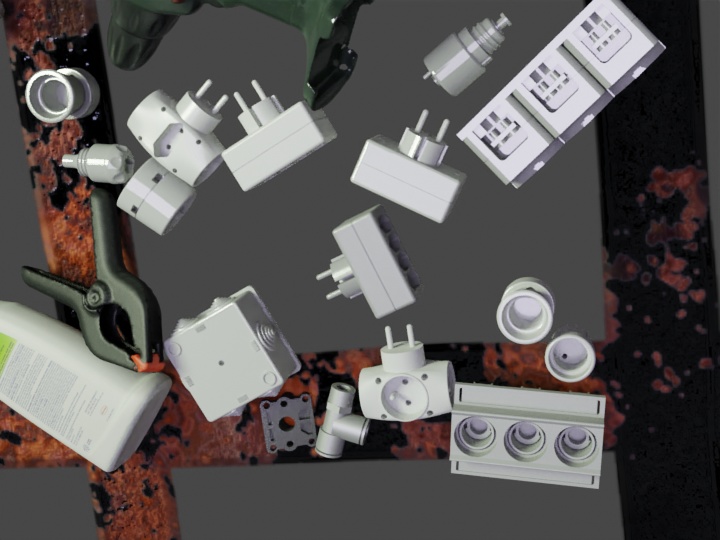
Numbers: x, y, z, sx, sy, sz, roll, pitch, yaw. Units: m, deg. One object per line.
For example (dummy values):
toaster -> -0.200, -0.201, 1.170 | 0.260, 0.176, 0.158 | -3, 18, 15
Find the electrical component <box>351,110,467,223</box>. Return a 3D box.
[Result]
electrical component -> 0.048, -0.092, 0.876 | 0.083, 0.047, 0.075 | 25, 107, 6

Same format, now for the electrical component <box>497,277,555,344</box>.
electrical component -> 0.137, 0.032, 0.880 | 0.045, 0.055, 0.045 | 3, 103, 12

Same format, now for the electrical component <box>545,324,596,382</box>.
electrical component -> 0.174, 0.066, 0.884 | 0.040, 0.046, 0.040 | 3, 103, 12

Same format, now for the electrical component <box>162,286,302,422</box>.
electrical component -> -0.114, 0.075, 0.949 | 0.100, 0.048, 0.099 | -29, 95, 18

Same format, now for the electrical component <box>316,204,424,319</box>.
electrical component -> 0.000, 0.000, 0.908 | 0.076, 0.047, 0.083 | -26, 96, 17

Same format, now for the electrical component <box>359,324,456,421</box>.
electrical component -> 0.039, 0.085, 0.920 | 0.077, 0.044, 0.079 | -6, 101, 14

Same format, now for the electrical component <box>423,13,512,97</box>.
electrical component -> 0.087, -0.173, 0.853 | 0.078, 0.040, 0.040 | -40, 92, 18

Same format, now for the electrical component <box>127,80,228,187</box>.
electrical component -> -0.144, -0.125, 0.914 | 0.077, 0.043, 0.079 | 43, 106, 1

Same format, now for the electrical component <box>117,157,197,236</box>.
electrical component -> -0.174, -0.063, 0.930 | 0.047, 0.055, 0.055 | 38, 108, -2

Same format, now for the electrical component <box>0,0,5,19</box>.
electrical component -> -0.343, -0.226, 0.931 | 0.047, 0.055, 0.055 | -35, 93, 14

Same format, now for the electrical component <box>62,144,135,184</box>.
electrical component -> -0.232, -0.094, 0.946 | 0.061, 0.035, 0.035 | 5, 104, 14

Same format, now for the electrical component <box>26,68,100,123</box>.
electrical component -> -0.255, -0.151, 0.927 | 0.045, 0.055, 0.045 | 3, 103, 12

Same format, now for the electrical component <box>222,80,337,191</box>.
electrical component -> -0.077, -0.121, 0.898 | 0.083, 0.047, 0.075 | -30, 94, 17

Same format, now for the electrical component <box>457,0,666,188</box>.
electrical component -> 0.154, -0.137, 0.820 | 0.061, 0.089, 0.150 | 46, 108, 0

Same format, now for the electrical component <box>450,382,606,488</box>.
electrical component -> 0.140, 0.133, 0.898 | 0.121, 0.063, 0.078 | 4, 103, 12
